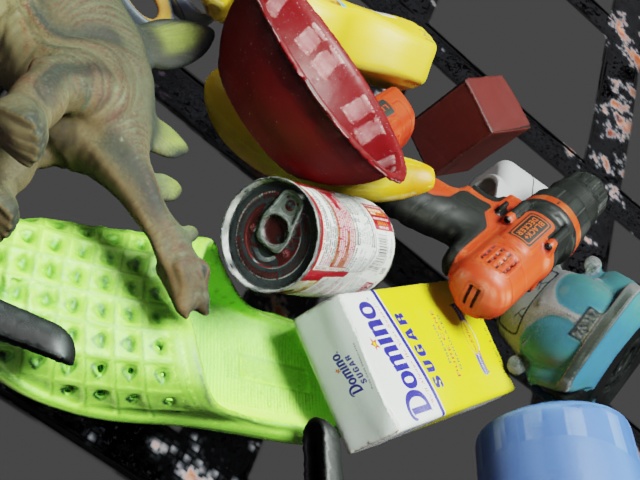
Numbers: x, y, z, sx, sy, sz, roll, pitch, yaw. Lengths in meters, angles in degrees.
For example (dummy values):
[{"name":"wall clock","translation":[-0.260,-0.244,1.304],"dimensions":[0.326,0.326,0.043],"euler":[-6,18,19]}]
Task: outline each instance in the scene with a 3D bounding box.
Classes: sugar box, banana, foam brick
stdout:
[{"name":"sugar box","translation":[0.062,0.078,0.714],"dimensions":[0.175,0.048,0.093],"euler":[-2,65,-59]},{"name":"banana","translation":[-0.016,-0.071,0.734],"dimensions":[0.198,0.069,0.037],"euler":[36,-4,22]},{"name":"foam brick","translation":[0.120,-0.093,0.873],"dimensions":[0.052,0.078,0.051],"euler":[-12,73,-44]}]

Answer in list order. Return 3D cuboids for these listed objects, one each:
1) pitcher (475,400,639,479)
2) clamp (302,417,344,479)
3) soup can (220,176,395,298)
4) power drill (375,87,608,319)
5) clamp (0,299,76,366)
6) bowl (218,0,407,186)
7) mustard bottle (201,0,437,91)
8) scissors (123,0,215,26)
[{"name":"pitcher","translation":[0.171,0.237,0.688],"dimensions":[0.144,0.149,0.243],"euler":[9,54,-16]},{"name":"clamp","translation":[-0.009,0.226,0.597],"dimensions":[0.164,0.036,0.210],"euler":[-26,87,-36]},{"name":"soup can","translation":[-0.004,0.001,0.657],"dimensions":[0.102,0.069,0.068],"euler":[8,57,-59]},{"name":"power drill","translation":[0.103,-0.039,0.784],"dimensions":[0.188,0.057,0.184],"euler":[34,43,21]},{"name":"clamp","translation":[-0.221,0.038,0.531],"dimensions":[0.171,0.039,0.120],"euler":[43,66,6]},{"name":"bowl","translation":[-0.013,-0.090,0.655],"dimensions":[0.162,0.055,0.162],"euler":[50,18,-23]},{"name":"mustard bottle","translation":[-0.010,-0.162,0.796],"dimensions":[0.191,0.058,0.096],"euler":[12,13,-38]},{"name":"scissors","translation":[-0.157,-0.222,0.768],"dimensions":[0.201,0.016,0.096],"euler":[42,41,-11]}]
